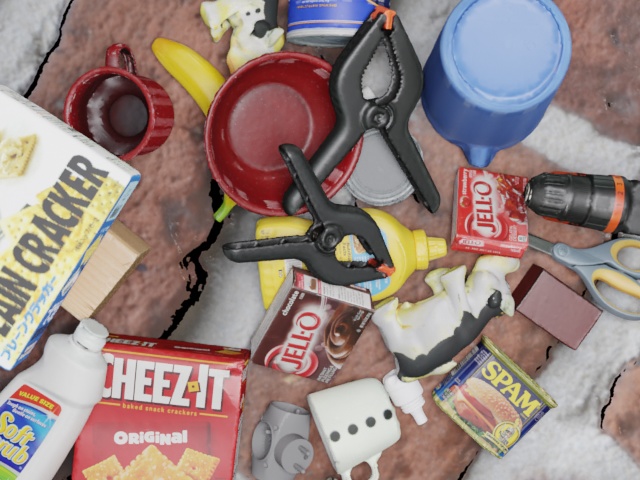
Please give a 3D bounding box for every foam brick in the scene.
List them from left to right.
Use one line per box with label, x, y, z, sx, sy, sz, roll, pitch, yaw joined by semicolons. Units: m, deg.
foam brick;0.241;0.069;1.096;0.078;0.053;0.051;35;92;-4

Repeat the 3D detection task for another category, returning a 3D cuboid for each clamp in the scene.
clamp;-0.007;0.001;1.008;0.171;0.039;0.120;38;96;-25
clamp;0.041;-0.115;1.017;0.164;0.036;0.210;-8;113;-18

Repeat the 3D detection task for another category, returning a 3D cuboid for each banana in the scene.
banana;-0.108;-0.120;1.087;0.069;0.037;0.198;-19;94;1

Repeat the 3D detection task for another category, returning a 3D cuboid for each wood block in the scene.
wood block;-0.280;-0.021;1.066;0.206;0.090;0.091;40;93;-3

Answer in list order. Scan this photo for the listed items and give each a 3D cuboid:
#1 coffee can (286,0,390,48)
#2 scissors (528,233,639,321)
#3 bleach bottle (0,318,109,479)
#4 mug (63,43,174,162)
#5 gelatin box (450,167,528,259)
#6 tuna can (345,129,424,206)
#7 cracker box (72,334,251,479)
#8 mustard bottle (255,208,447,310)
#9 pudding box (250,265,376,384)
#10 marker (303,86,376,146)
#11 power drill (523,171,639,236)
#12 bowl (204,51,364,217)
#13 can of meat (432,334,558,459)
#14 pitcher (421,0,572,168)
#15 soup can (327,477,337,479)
coffee can;0.020;-0.264;1.046;0.103;0.103;0.140;2;94;-1
scissors;0.267;0.004;1.107;0.202;0.016;0.096;38;69;11
bleach bottle;-0.286;0.177;1.052;0.103;0.068;0.251;40;108;19
mug;-0.195;-0.135;1.056;0.093;0.081;0.117;-3;96;12
gelatin box;0.172;-0.027;1.078;0.073;0.030;0.089;9;56;-1
tuna can;0.062;-0.078;1.093;0.086;0.034;0.086;0;94;-1
cracker box;-0.165;0.212;1.092;0.164;0.072;0.214;7;93;-1
mustard bottle;0.033;0.017;1.086;0.191;0.058;0.096;-6;107;-1
pudding box;-0.009;0.087;1.069;0.090;0.039;0.114;17;123;-18
marker;0.004;-0.116;1.098;0.121;0.020;0.020;-35;94;2
power drill;0.270;-0.035;1.023;0.184;0.187;0.057;10;95;-3
bowl;-0.041;-0.106;1.045;0.162;0.055;0.162;-5;107;-19
can of meat;0.178;0.163;1.101;0.102;0.057;0.084;43;95;-3
pitcher;0.161;-0.168;0.985;0.145;0.243;0.149;-38;87;3
soup can;0.039;0.299;1.102;0.102;0.068;0.068;30;93;-3
